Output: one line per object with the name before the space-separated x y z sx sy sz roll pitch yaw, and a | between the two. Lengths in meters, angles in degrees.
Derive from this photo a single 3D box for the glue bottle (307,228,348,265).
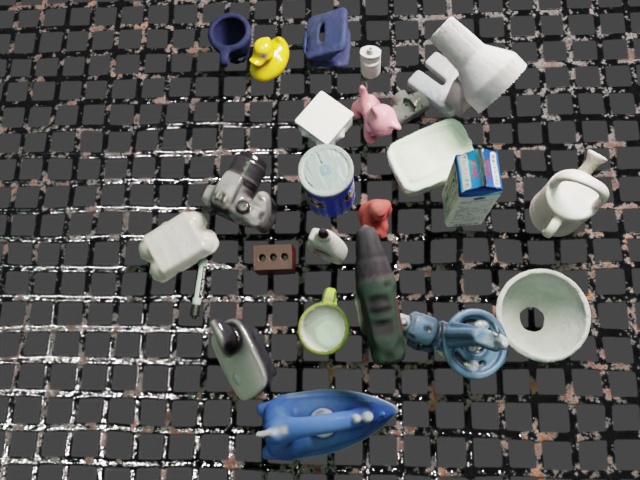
glue bottle | 0.010 0.004 1.065 0.078 0.173 0.037 20 78 9

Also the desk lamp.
desk lamp | 0.277 -0.322 1.106 0.203 0.213 0.118 41 82 13

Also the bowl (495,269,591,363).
bowl | 0.400 0.141 1.052 0.167 0.075 0.167 -1 76 4

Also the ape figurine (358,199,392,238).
ape figurine | 0.110 -0.050 1.113 0.078 0.092 0.076 -44 77 -7

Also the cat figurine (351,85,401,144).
cat figurine | 0.111 -0.254 1.151 0.067 0.118 0.127 -27 75 -2

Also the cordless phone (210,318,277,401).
cordless phone | -0.150 0.209 1.019 0.094 0.185 0.147 -32 75 -4

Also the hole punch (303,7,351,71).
hole punch | 0.014 -0.427 1.216 0.101 0.091 0.109 1 76 5

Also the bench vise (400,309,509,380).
bench vise | 0.231 0.177 0.980 0.207 0.220 0.121 -1 76 4

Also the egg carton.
egg carton | -0.281 0.011 1.139 0.150 0.069 0.107 -33 76 -4

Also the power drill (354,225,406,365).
power drill | 0.099 0.106 1.014 0.075 0.208 0.229 -12 75 2

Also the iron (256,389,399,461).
iron | 0.013 0.318 1.002 0.258 0.141 0.118 -10 75 2

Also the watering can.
watering can | 0.458 -0.085 1.042 0.101 0.194 0.173 10 77 7

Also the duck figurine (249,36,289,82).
duck figurine | -0.113 -0.400 1.221 0.077 0.086 0.104 37 81 12

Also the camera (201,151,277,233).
camera | -0.148 -0.104 1.142 0.143 0.101 0.137 24 79 10

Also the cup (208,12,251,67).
cup | -0.186 -0.409 1.225 0.091 0.095 0.118 7 76 6
